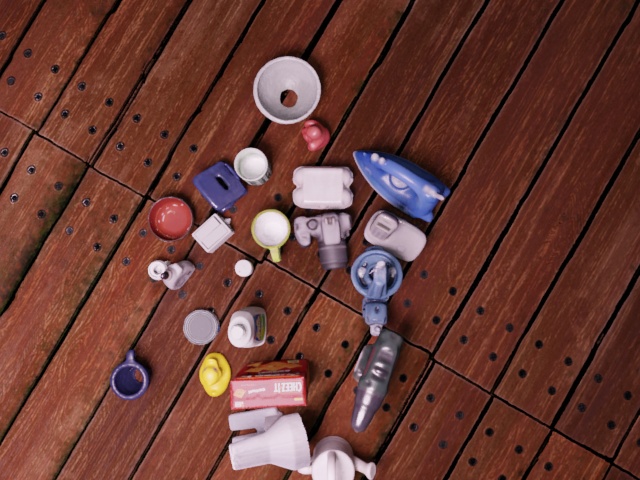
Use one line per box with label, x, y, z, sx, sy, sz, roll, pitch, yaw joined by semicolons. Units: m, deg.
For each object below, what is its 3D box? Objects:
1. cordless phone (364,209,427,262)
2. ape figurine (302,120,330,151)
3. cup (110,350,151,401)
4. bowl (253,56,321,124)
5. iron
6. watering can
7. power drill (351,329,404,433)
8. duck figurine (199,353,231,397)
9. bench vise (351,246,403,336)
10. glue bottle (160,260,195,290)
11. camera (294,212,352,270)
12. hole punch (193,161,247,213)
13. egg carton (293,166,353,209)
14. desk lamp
cordless phone;0.183;-0.016;1.352;0.147;0.185;0.094;27;88;2
ape figurine;-0.013;-0.261;1.413;0.076;0.092;0.078;11;87;2
cup;-0.449;0.321;1.390;0.091;0.095;0.118;-1;87;1
bowl;-0.079;-0.365;1.428;0.167;0.074;0.167;0;87;1
iron;0.190;-0.153;1.380;0.258;0.141;0.119;33;88;2
watering can;0.038;0.528;1.324;0.173;0.194;0.101;-23;87;0
power drill;0.125;0.314;1.326;0.075;0.208;0.230;21;88;2
duck figurine;-0.260;0.332;1.392;0.077;0.086;0.105;-2;87;1
bench vise;0.144;0.114;1.329;0.121;0.219;0.207;-18;87;0
glue bottle;-0.348;0.083;1.361;0.037;0.173;0.078;40;89;3
camera;0.013;0.005;1.396;0.143;0.101;0.137;-7;87;1
hole punch;-0.245;-0.135;1.411;0.101;0.091;0.108;-40;87;-1
egg carton;0.007;-0.129;1.418;0.150;0.069;0.107;0;87;1
desk lamp;-0.121;0.464;1.320;0.203;0.213;0.118;-10;87;1
